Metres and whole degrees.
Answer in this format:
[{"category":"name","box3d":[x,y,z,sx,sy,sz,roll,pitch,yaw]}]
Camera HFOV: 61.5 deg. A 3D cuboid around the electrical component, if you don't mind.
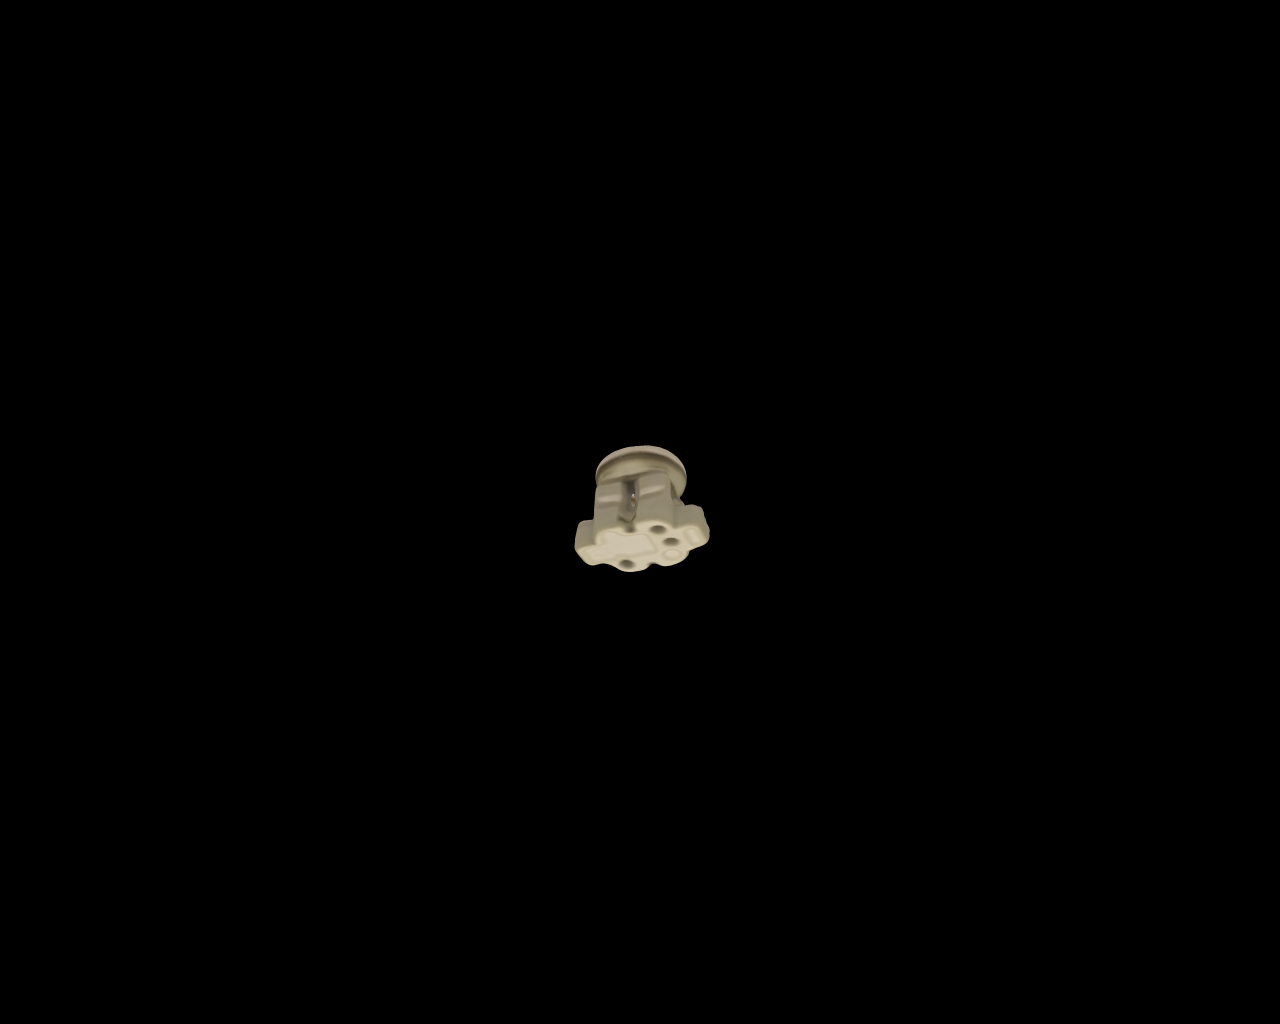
[{"category":"electrical component","box3d":[0.001,-0.003,0.650,0.078,0.057,0.058,-11,-36,16]}]
